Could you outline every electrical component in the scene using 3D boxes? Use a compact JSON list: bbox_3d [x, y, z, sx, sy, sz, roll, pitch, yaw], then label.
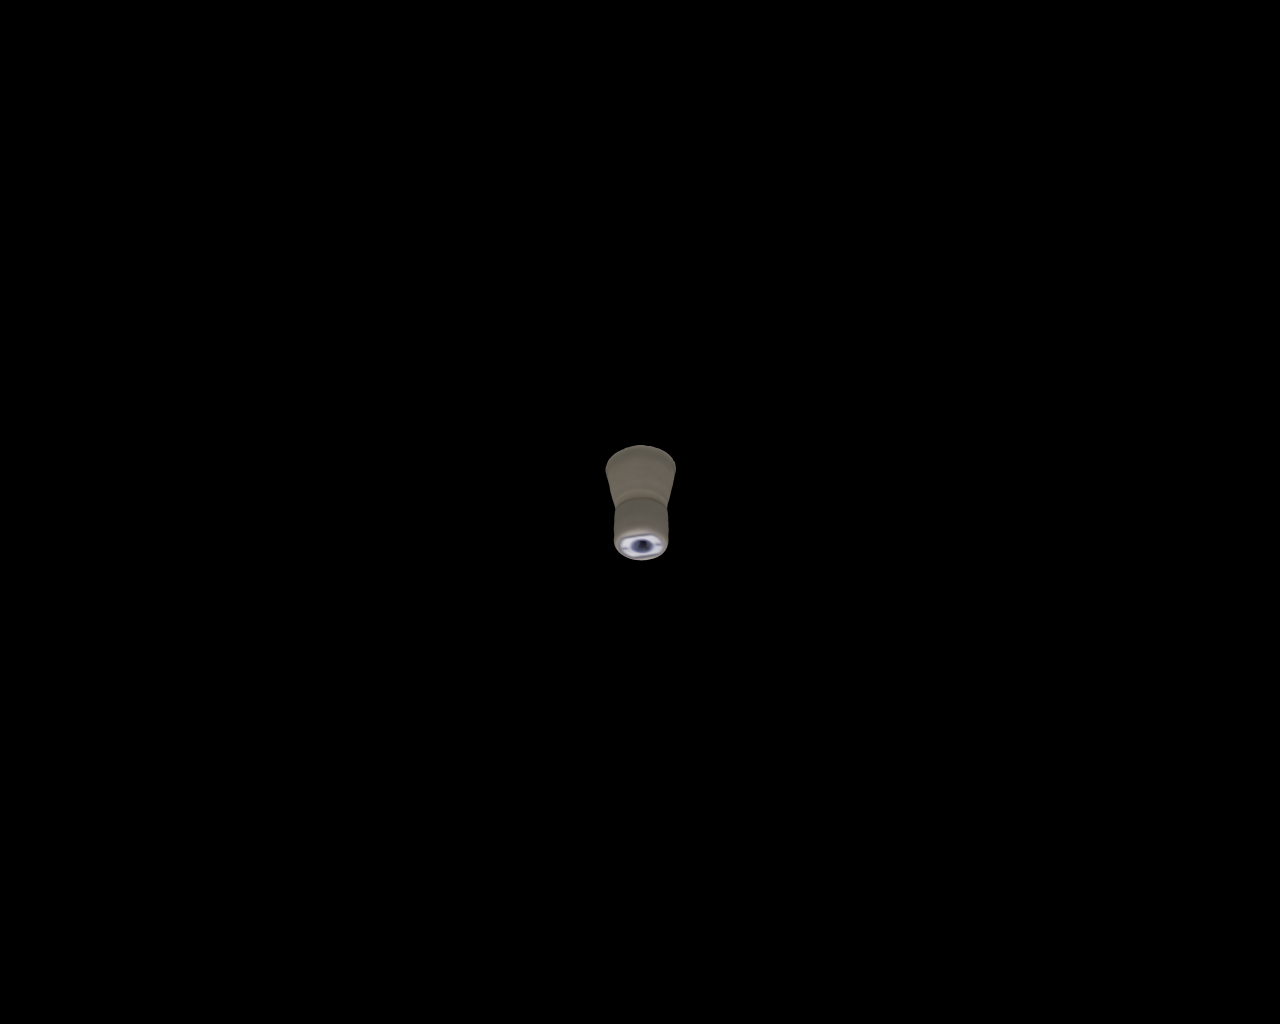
[{"bbox_3d":[0.001,-0.003,0.650,0.044,0.065,0.044,0,-38,0],"label":"electrical component"}]
